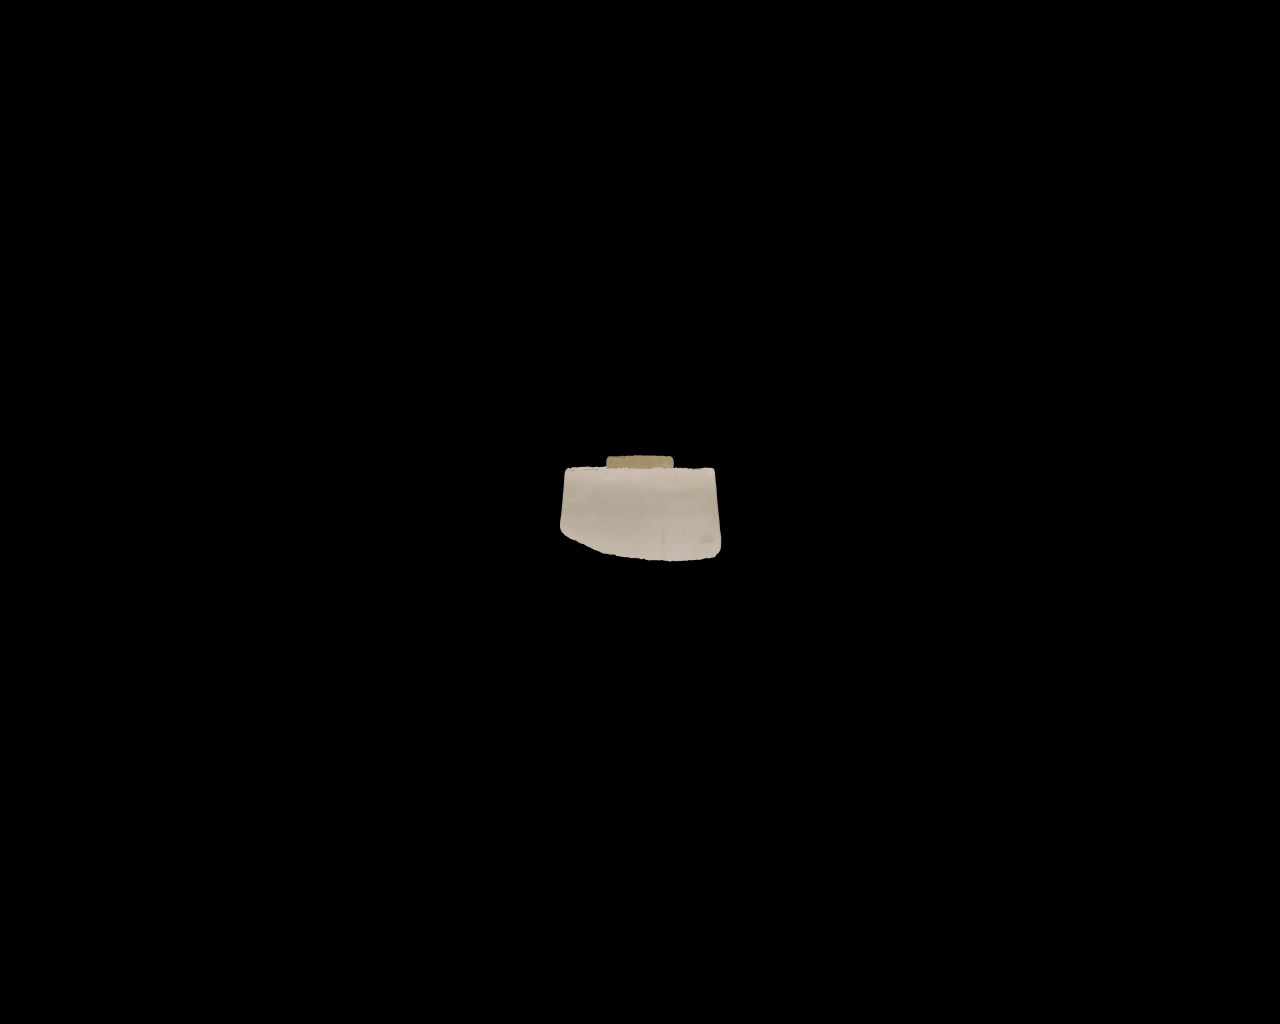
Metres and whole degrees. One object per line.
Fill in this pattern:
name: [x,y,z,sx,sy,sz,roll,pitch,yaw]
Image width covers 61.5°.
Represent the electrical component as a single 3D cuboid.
electrical component: [0.001,-0.003,0.650,0.099,0.064,0.099,0,3,0]
